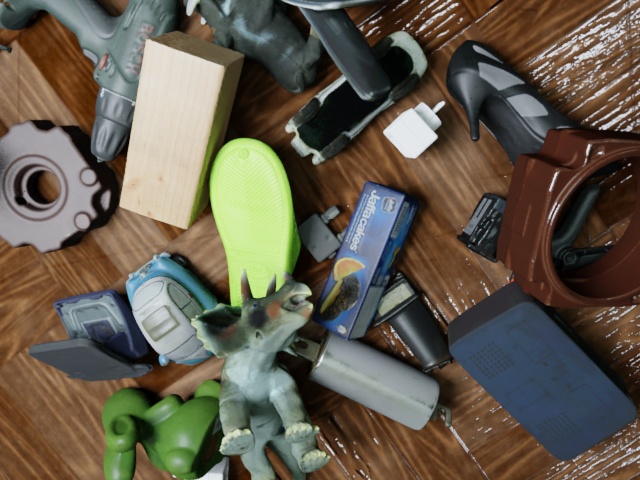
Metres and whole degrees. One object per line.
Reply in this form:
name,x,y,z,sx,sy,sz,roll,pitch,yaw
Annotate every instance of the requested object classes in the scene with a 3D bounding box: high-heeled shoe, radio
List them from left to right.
high-heeled shoe,0.273,-0.165,0.690,0.249,0.086,0.145,12,67,-18
radio,0.291,0.170,0.710,0.229,0.073,0.131,44,113,-7

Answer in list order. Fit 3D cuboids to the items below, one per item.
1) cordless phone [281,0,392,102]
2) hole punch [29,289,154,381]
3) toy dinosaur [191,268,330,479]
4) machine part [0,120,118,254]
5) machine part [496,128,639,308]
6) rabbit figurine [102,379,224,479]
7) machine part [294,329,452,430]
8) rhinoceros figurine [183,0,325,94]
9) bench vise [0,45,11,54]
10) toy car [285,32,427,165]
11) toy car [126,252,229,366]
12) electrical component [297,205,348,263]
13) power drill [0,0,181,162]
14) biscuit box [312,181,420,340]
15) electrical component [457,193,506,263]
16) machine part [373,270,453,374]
cordless phone,0.050,-0.252,0.618,0.089,0.146,0.184,-32,88,50
hole punch,-0.301,0.132,0.724,0.142,0.092,0.115,-13,139,18
toy dinosaur,-0.074,0.206,0.698,0.131,0.192,0.404,-12,139,-12
machine part,-0.366,-0.070,0.712,0.179,0.056,0.179,0,98,3
machine part,0.323,-0.024,0.626,0.201,0.087,0.200,1,110,-14
rabbit figurine,-0.226,0.262,0.726,0.170,0.159,0.121,13,109,15
machine part,0.072,0.187,0.731,0.243,0.079,0.079,25,99,-3
rhinoceros figurine,-0.079,-0.262,0.671,0.190,0.073,0.112,37,104,-4
bench vise,-0.474,-0.135,0.651,0.223,0.128,0.241,-46,62,15
toy car,0.046,-0.179,0.686,0.202,0.056,0.073,-40,103,8
toy car,-0.191,0.099,0.711,0.109,0.103,0.161,-34,99,5
electrical component,-0.002,-0.002,0.730,0.094,0.021,0.063,-38,97,7
power drill,-0.297,-0.242,0.672,0.207,0.086,0.232,33,97,0
biscuit box,0.060,0.027,0.705,0.063,0.059,0.202,25,98,28
electrical component,0.233,-0.034,0.693,0.048,0.075,0.119,29,103,-3
machine part,0.125,0.117,0.734,0.084,0.039,0.139,-38,82,-2
